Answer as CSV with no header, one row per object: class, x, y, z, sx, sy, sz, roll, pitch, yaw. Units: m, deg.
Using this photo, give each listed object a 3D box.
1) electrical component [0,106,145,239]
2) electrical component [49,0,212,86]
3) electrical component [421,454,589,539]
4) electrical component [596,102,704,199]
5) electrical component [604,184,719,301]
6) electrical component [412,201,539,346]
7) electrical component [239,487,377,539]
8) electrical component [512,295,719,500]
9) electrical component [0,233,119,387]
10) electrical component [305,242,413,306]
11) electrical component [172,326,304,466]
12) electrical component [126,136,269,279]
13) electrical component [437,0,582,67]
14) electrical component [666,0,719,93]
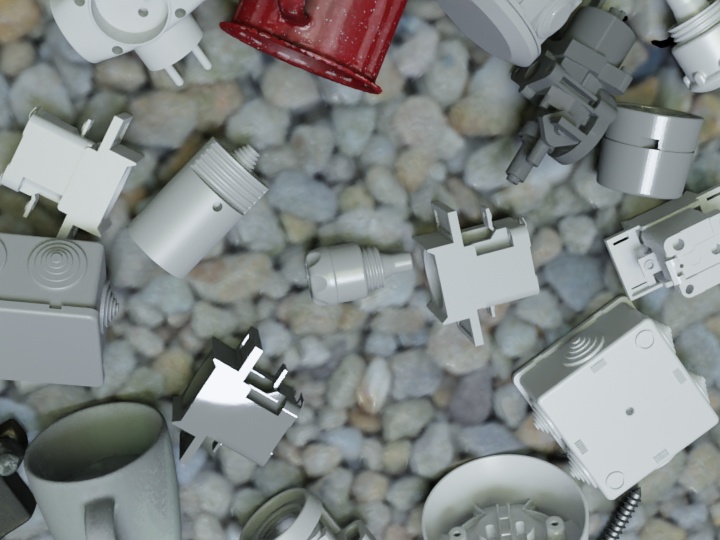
electrical component,-0.159,-0.055,0.593,0.064,0.042,0.081,27,97,-10
electrical component,-0.111,-0.134,0.578,0.077,0.044,0.079,-27,124,13
electrical component,0.089,0.163,0.645,0.099,0.099,0.064,-12,109,-4
electrical component,0.166,-0.069,0.624,0.055,0.055,0.047,6,105,-8
electrical component,0.192,-0.015,0.633,0.081,0.064,0.042,-26,103,0
electrical component,0.069,-0.002,0.633,0.064,0.042,0.081,-14,104,-5
electrical component,-0.036,0.170,0.650,0.078,0.058,0.057,-36,107,2
electrical component,0.157,0.079,0.657,0.100,0.048,0.099,-37,104,2
electrical component,-0.182,0.021,0.582,0.100,0.099,0.048,6,60,-8
electrical component,0.000,0.000,0.628,0.061,0.035,0.035,-10,103,-7
electrical component,-0.072,0.079,0.633,0.064,0.042,0.081,33,97,-14
electrical component,-0.088,-0.039,0.605,0.043,0.043,0.081,44,94,-13
electrical component,0.077,-0.153,0.582,0.080,0.080,0.051,44,89,-13
electrical component,0.198,-0.137,0.618,0.048,0.048,0.062,-34,96,1
